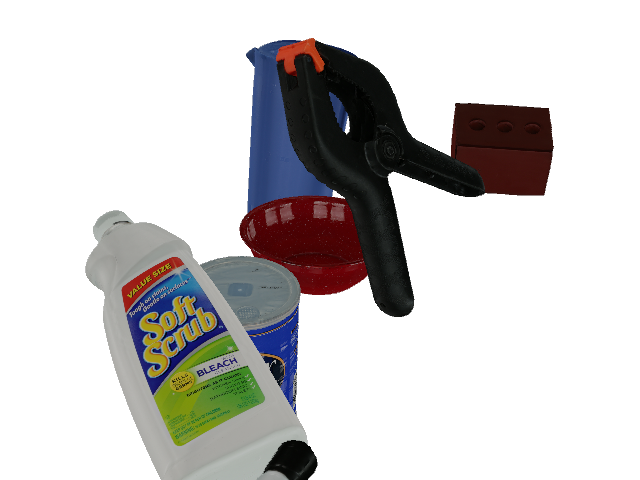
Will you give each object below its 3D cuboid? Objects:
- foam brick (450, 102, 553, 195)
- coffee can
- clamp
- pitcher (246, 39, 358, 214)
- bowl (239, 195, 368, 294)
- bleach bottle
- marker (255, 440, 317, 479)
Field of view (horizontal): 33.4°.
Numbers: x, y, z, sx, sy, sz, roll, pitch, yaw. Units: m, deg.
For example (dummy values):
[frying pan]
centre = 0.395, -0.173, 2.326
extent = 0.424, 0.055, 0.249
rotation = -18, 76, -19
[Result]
[foam brick]
centre = 0.145, -0.073, 0.859
extent = 0.078, 0.053, 0.051
rotation = 3, -44, 3
[coffee can]
centre = -0.070, 0.099, 0.937
extent = 0.103, 0.140, 0.103
rotation = 2, 32, -1
[clamp]
centre = 0.028, -0.040, 0.631
extent = 0.039, 0.120, 0.171
rotation = -16, -49, 46
[pitcher]
centre = -0.021, -0.128, 1.375
extent = 0.144, 0.243, 0.149
rotation = -2, 25, -22
[bowl]
centre = -0.004, 0.011, 1.109
extent = 0.162, 0.055, 0.162
rotation = 2, 28, -1
[bleach bottle]
centre = -0.108, 0.071, 0.745
extent = 0.102, 0.068, 0.251
rotation = -24, 51, -17
[marker]
centre = -0.031, 0.114, 0.417
extent = 0.020, 0.020, 0.121
rotation = 0, 21, 24
